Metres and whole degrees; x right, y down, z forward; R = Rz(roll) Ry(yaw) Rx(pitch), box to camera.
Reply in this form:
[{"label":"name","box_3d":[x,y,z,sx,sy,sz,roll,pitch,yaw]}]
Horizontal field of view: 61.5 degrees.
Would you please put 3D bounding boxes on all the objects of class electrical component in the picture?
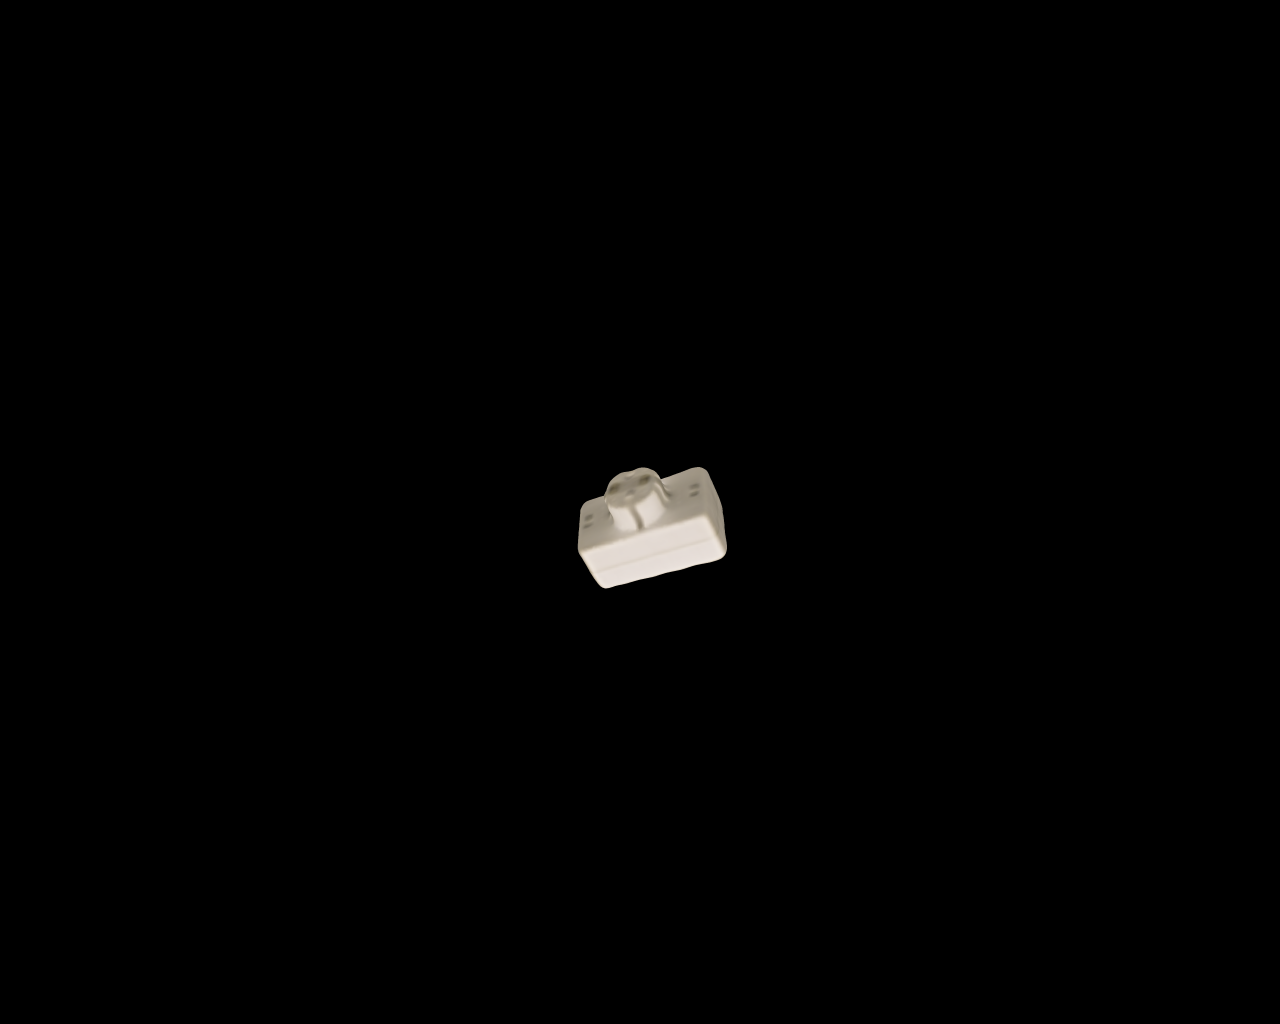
[{"label":"electrical component","box_3d":[0.001,-0.003,0.650,0.083,0.075,0.047,-17,39,14]}]
